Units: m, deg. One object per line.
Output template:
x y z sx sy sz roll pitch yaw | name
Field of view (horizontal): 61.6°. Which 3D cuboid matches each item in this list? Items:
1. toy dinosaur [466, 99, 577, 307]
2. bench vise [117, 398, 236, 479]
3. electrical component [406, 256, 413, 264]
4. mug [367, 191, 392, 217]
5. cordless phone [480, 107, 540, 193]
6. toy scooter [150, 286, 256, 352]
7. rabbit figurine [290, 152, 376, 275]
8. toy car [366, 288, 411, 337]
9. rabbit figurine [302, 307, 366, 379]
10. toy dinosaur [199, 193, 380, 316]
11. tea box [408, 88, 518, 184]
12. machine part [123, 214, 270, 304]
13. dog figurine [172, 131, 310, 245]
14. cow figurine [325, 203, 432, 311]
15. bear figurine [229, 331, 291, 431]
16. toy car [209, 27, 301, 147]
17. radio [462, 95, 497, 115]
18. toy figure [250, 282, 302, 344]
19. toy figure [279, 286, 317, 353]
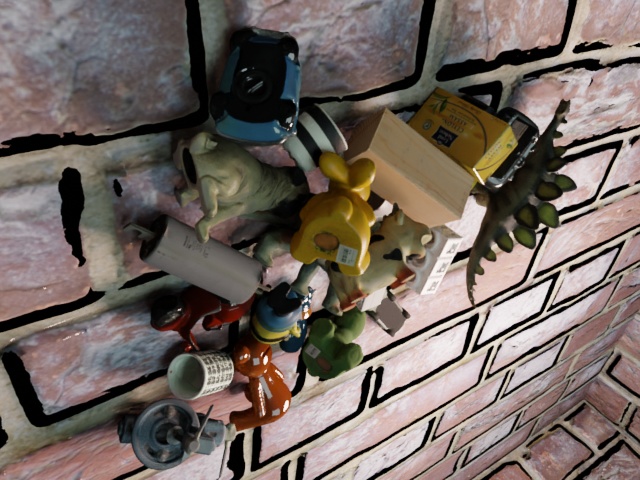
0.417 -0.083 1.165 0.105 0.199 0.471 13 112 -43 | toy dinosaur
-0.236 0.351 0.957 0.223 0.241 0.129 26 68 -23 | bench vise
0.155 0.027 1.152 0.102 0.045 0.078 -11 101 -38 | electrical component
0.118 -0.092 0.995 0.109 0.081 0.107 -59 150 8 | mug
0.368 -0.161 1.052 0.146 0.089 0.184 -54 152 8 | cordless phone
-0.192 0.128 0.908 0.184 0.075 0.135 -19 136 -27 | toy scooter
0.029 -0.057 0.815 0.173 0.122 0.162 -64 160 -49 | rabbit figurine
0.155 0.166 1.260 0.073 0.056 0.201 -49 142 -6 | toy car
0.047 0.218 1.157 0.170 0.121 0.159 -45 161 -44 | rabbit figurine
-0.008 -0.007 0.930 0.404 0.131 0.192 44 73 -43 | toy dinosaur
0.247 -0.186 0.948 0.098 0.170 0.068 -51 143 4 | tea box
-0.175 0.030 0.801 0.243 0.079 0.079 31 100 -31 | machine part
-0.095 -0.095 0.754 0.190 0.121 0.172 -20 160 -26 | dog figurine
0.099 0.022 0.892 0.195 0.127 0.085 -23 167 -17 | cow figurine
-0.138 0.270 1.062 0.132 0.120 0.195 -14 116 25 | bear figurine
-0.080 -0.190 0.710 0.109 0.161 0.103 7 168 -2 | toy car
0.259 -0.161 1.058 0.229 0.073 0.131 -50 140 3 | radio
-0.080 0.131 0.957 0.089 0.082 0.180 -8 160 -11 | toy figure
-0.048 0.154 1.068 0.058 0.064 0.154 12 116 -3 | toy figure
